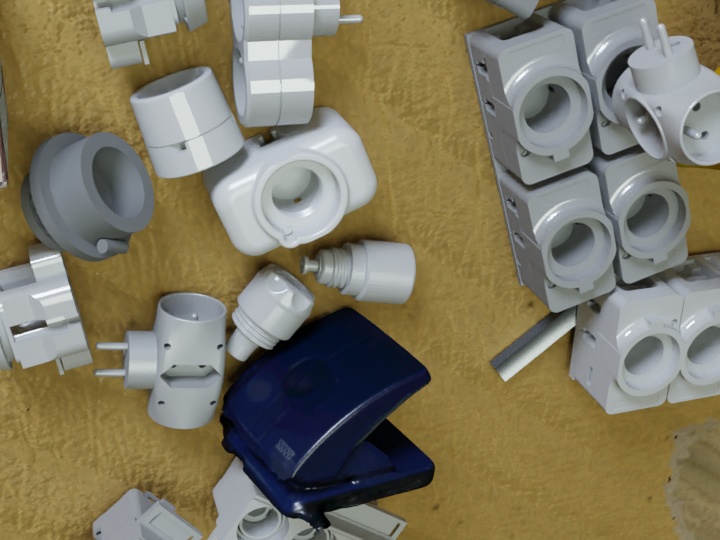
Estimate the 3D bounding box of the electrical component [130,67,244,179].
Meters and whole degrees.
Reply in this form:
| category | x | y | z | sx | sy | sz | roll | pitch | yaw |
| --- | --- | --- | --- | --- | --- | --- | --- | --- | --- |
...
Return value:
| category | x | y | z | sx | sy | sz | roll | pitch | yaw |
| --- | --- | --- | --- | --- | --- | --- | --- | --- | --- |
| electrical component | -0.101 | -0.086 | 0.620 | 0.055 | 0.055 | 0.047 | -23 | 115 | -6 |

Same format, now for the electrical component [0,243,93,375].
| category | x | y | z | sx | sy | sz | roll | pitch | yaw |
| --- | --- | --- | --- | --- | --- | --- | --- | --- | --- |
| electrical component | -0.198 | 0.027 | 0.639 | 0.057 | 0.058 | 0.078 | -16 | 118 | -13 |

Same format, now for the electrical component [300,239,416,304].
| category | x | y | z | sx | sy | sz | roll | pitch | yaw |
| --- | --- | --- | --- | --- | --- | --- | --- | --- | --- |
| electrical component | 0.000 | 0.000 | 0.698 | 0.078 | 0.040 | 0.040 | 5 | 112 | -19 |

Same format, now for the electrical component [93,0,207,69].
| category | x | y | z | sx | sy | sz | roll | pitch | yaw |
| --- | --- | --- | --- | --- | --- | --- | --- | --- | --- |
| electrical component | -0.116 | -0.154 | 0.582 | 0.057 | 0.058 | 0.078 | -14 | 117 | -8 |

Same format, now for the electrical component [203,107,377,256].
| category | x | y | z | sx | sy | sz | roll | pitch | yaw |
| --- | --- | --- | --- | --- | --- | --- | --- | --- | --- |
| electrical component | -0.042 | -0.052 | 0.650 | 0.095 | 0.059 | 0.053 | -26 | 119 | -5 |

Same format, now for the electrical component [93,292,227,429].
| category | x | y | z | sx | sy | sz | roll | pitch | yaw |
| --- | --- | --- | --- | --- | --- | --- | --- | --- | --- |
| electrical component | -0.128 | 0.057 | 0.682 | 0.079 | 0.043 | 0.077 | 2 | 113 | -18 |

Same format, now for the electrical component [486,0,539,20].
| category | x | y | z | sx | sy | sz | roll | pitch | yaw |
| --- | --- | --- | --- | --- | --- | --- | --- | --- | --- |
| electrical component | 0.088 | -0.202 | 0.627 | 0.056 | 0.050 | 0.089 | 21 | 106 | -25 |

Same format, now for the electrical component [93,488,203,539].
| category | x | y | z | sx | sy | sz | roll | pitch | yaw |
| --- | --- | --- | --- | --- | --- | --- | --- | --- | --- |
| electrical component | -0.151 | 0.186 | 0.723 | 0.081 | 0.063 | 0.042 | -42 | 118 | 4 |

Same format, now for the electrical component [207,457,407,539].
| category | x | y | z | sx | sy | sz | roll | pitch | yaw |
| --- | --- | --- | --- | --- | --- | --- | --- | --- | --- |
| electrical component | -0.040 | 0.177 | 0.754 | 0.121 | 0.063 | 0.078 | 29 | 103 | -26 |

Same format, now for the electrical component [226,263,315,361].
| category | x | y | z | sx | sy | sz | roll | pitch | yaw |
| --- | --- | --- | --- | --- | --- | --- | --- | --- | --- |
| electrical component | -0.062 | 0.030 | 0.691 | 0.043 | 0.043 | 0.062 | 35 | 101 | -27 |

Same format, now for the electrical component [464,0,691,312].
| category | x | y | z | sx | sy | sz | roll | pitch | yaw |
| --- | --- | --- | --- | --- | --- | --- | --- | --- | --- |
| electrical component | 0.146 | -0.075 | 0.698 | 0.105 | 0.060 | 0.186 | -21 | 118 | -7 |

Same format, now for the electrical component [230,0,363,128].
| category | x | y | z | sx | sy | sz | roll | pitch | yaw |
| --- | --- | --- | --- | --- | --- | --- | --- | --- | --- |
| electrical component | -0.033 | -0.151 | 0.611 | 0.074 | 0.052 | 0.138 | -6 | 115 | -15 |

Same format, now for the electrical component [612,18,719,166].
| category | x | y | z | sx | sy | sz | roll | pitch | yaw |
| --- | --- | --- | --- | --- | --- | --- | --- | --- | --- |
| electrical component | 0.176 | -0.106 | 0.612 | 0.044 | 0.077 | 0.079 | -29 | 118 | -4 |

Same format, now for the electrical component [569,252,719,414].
| category | x | y | z | sx | sy | sz | roll | pitch | yaw |
| --- | --- | --- | --- | --- | --- | --- | --- | --- | --- |
| electrical component | 0.236 | 0.044 | 0.774 | 0.150 | 0.061 | 0.089 | -7 | 118 | -17 |
